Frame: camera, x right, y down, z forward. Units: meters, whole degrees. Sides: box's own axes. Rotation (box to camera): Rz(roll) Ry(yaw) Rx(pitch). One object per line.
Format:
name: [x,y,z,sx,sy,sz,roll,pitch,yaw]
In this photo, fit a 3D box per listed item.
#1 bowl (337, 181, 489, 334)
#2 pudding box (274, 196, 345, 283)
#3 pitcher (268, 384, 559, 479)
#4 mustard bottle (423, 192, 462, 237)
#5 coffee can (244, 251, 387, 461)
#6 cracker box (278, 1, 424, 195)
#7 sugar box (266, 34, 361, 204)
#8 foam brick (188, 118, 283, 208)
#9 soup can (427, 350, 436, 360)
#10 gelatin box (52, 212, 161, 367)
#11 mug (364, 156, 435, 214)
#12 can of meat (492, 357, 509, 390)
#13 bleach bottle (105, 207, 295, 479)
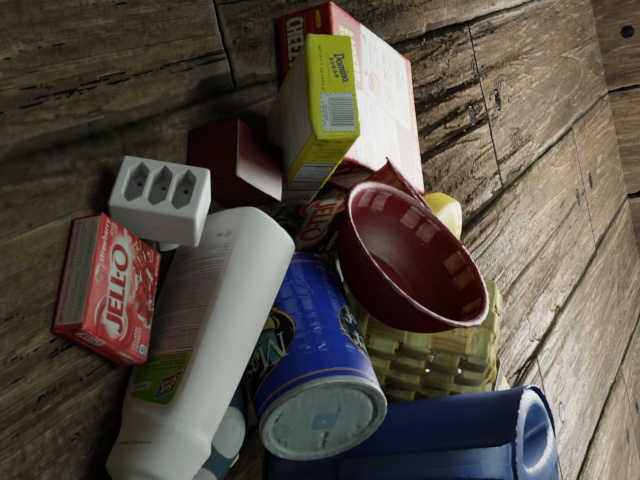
bowl: [0.069,0.026,0.924,0.162,0.055,0.162,31,32,-22]
pudding box: [-0.007,0.001,0.990,0.039,0.090,0.113,69,29,-26]
pitcher: [0.076,0.198,0.922,0.149,0.243,0.144,67,29,-28]
mustard bottle: [0.084,0.006,1.184,0.191,0.058,0.096,-15,129,-51]
coffee can: [-0.014,0.094,0.875,0.102,0.103,0.140,51,14,-46]
cracker box: [0.035,-0.139,1.145,0.213,0.072,0.164,15,67,-61]
sugar box: [-0.009,-0.102,0.949,0.176,0.048,0.093,127,-39,-70]
foam brick: [-0.073,-0.063,0.919,0.078,0.051,0.053,32,55,-58]
soup can: [0.140,0.099,1.246,0.102,0.068,0.068,-52,130,-74]
gelatin box: [-0.148,0.036,0.755,0.073,0.030,0.089,43,45,-52]
mug: [0.067,-0.017,1.059,0.093,0.081,0.117,46,10,-33]
can of meat: [0.197,0.202,1.266,0.084,0.058,0.102,63,30,-26]
bleach bottle: [-0.099,0.093,0.782,0.068,0.103,0.250,43,50,-29]
